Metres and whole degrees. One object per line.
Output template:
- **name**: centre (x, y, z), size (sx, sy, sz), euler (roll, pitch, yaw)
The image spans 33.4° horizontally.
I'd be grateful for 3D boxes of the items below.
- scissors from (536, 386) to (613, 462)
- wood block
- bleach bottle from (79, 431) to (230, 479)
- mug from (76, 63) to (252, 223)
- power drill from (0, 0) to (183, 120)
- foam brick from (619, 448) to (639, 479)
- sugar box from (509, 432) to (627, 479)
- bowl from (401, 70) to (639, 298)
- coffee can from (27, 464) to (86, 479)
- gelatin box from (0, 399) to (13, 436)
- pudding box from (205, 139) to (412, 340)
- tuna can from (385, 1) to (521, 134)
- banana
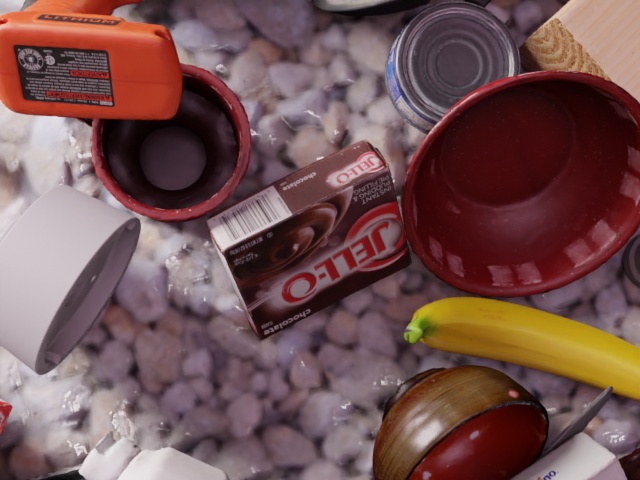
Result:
- **scissors**: centre (0.118, 0.181, 0.664), size (0.201, 0.016, 0.096), euler (-36, 122, -5)
- **wood block**: centre (0.239, -0.165, 0.694), size (0.206, 0.090, 0.091), euler (-43, 91, -8)
- **bleach bottle**: centre (-0.020, 0.186, 0.546), size (0.251, 0.102, 0.068), euler (36, 99, 6)
- **mug**: centre (-0.101, -0.059, 0.653), size (0.117, 0.081, 0.093), euler (23, 83, -4)
- **power drill**: centre (-0.102, -0.143, 0.622), size (0.184, 0.187, 0.057), euler (2, 129, 4)
- **foam brick**: centre (0.218, 0.161, 0.669), size (0.053, 0.078, 0.051), euler (-29, 88, -10)
- **sugar box**: centre (0.165, 0.214, 0.647), size (0.093, 0.048, 0.176), euler (-32, 112, -8)
- **bowl**: centre (0.125, -0.043, 0.666), size (0.162, 0.055, 0.162), euler (-4, 125, -6)
- **coffee can**: centre (-0.132, 0.205, 0.617), size (0.102, 0.103, 0.140), euler (-13, 86, -7)
- **gelatin box**: centre (-0.221, 0.117, 0.624), size (0.030, 0.089, 0.073), euler (26, 81, -40)
- **pudding box**: centre (-0.004, 0.001, 0.655), size (0.113, 0.090, 0.039), euler (-25, 46, -6)
- **tuna can**: centre (0.087, -0.112, 0.701), size (0.086, 0.034, 0.086), euler (0, 85, -6)
- **banana**: centre (0.137, 0.070, 0.676), size (0.197, 0.069, 0.037), euler (12, 117, -13)
